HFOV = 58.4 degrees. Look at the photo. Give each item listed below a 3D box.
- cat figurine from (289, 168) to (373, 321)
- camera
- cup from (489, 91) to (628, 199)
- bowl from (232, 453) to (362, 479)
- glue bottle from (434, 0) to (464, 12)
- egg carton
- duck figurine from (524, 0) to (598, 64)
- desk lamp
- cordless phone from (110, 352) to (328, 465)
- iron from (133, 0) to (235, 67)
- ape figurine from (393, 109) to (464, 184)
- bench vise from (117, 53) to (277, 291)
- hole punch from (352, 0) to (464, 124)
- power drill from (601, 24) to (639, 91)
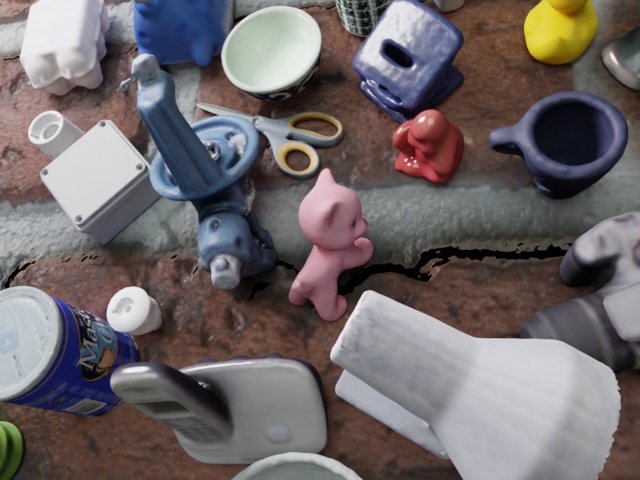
[{"bbox_3d":[0.005,0.002,0.559,0.067,0.118,0.128,19,73,21],"label":"cat figurine"},{"bbox_3d":[0.240,0.060,0.486,0.136,0.101,0.143,-20,64,5],"label":"camera"},{"bbox_3d":[0.222,-0.080,0.552,0.117,0.095,0.092,1,68,15],"label":"cup"},{"bbox_3d":[-0.015,0.267,0.477,0.167,0.075,0.167,-5,67,12],"label":"bowl"},{"bbox_3d":[0.136,-0.345,0.642,0.037,0.173,0.078,-20,64,5],"label":"glue bottle"},{"bbox_3d":[-0.348,-0.274,0.791,0.107,0.069,0.150,-9,66,10],"label":"egg carton"},{"bbox_3d":[0.265,-0.253,0.620,0.077,0.086,0.105,15,72,20],"label":"duck figurine"},{"bbox_3d":[0.096,0.115,0.436,0.202,0.214,0.118,24,75,22],"label":"desk lamp"},{"bbox_3d":[-0.077,0.137,0.485,0.147,0.185,0.094,-10,66,10],"label":"cordless phone"},{"bbox_3d":[-0.188,-0.349,0.742,0.118,0.142,0.258,-5,67,12],"label":"iron"},{"bbox_3d":[0.113,-0.102,0.591,0.076,0.092,0.077,-25,64,3],"label":"ape figurine"},{"bbox_3d":[-0.104,-0.066,0.558,0.121,0.220,0.207,-33,64,-1],"label":"bench vise"},{"bbox_3d":[0.097,-0.196,0.635,0.101,0.091,0.108,-43,64,-6],"label":"hole punch"},{"bbox_3d":[0.335,-0.239,0.528,0.229,0.209,0.075,-30,64,0],"label":"power drill"}]
